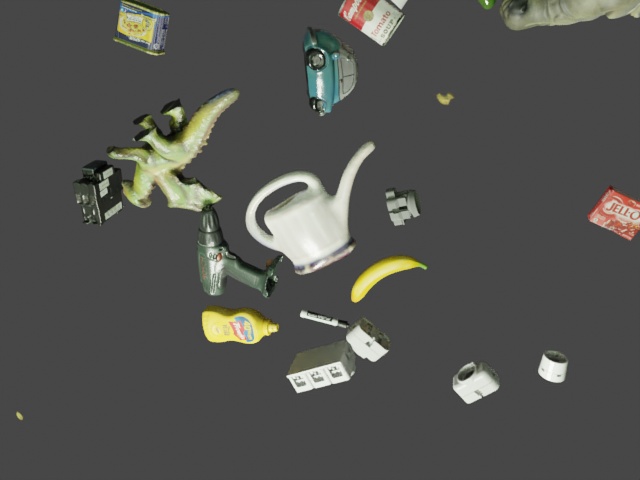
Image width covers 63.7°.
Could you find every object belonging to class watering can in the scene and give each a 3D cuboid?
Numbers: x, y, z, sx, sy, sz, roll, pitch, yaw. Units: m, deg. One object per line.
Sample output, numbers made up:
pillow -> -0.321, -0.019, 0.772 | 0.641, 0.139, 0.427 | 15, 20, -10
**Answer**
watering can -> 0.003, -0.055, 1.097 | 0.345, 0.106, 0.222 | -24, 107, 24

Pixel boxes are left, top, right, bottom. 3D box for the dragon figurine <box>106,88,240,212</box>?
dragon figurine -> -0.305, -0.172, 1.152 | 0.408, 0.125, 0.238 | -13, 128, 22
